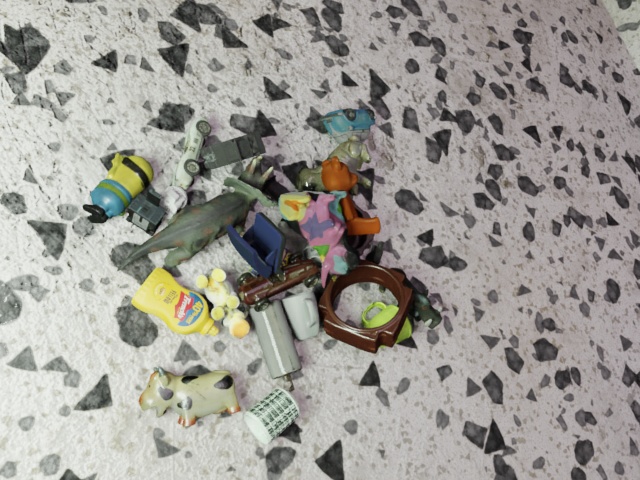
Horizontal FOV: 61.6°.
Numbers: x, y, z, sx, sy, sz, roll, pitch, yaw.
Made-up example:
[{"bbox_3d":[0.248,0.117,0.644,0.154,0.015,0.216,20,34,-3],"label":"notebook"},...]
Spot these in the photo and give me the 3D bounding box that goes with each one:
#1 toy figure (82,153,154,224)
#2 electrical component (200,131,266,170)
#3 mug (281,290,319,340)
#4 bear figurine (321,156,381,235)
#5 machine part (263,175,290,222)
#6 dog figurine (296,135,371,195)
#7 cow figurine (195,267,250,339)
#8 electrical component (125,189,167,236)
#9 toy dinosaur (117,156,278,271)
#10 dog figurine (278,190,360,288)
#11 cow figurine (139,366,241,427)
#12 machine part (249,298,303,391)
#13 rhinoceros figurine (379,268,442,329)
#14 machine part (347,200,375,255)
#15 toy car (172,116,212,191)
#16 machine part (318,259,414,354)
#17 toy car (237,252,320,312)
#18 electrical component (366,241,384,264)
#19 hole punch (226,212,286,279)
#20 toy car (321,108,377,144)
[{"bbox_3d":[-0.441,-0.111,1.187,0.089,0.082,0.180,28,54,-7],"label":"toy figure"},{"bbox_3d":[-0.199,-0.215,1.283,0.134,0.115,0.058,-33,112,-54],"label":"electrical component"},{"bbox_3d":[-0.034,0.178,1.265,0.081,0.110,0.107,-15,91,-32],"label":"mug"},{"bbox_3d":[0.069,-0.108,1.334,0.132,0.120,0.195,-3,88,-19],"label":"bear figurine"},{"bbox_3d":[-0.092,-0.099,1.381,0.139,0.039,0.084,48,63,-4],"label":"machine part"},{"bbox_3d":[0.028,-0.201,1.430,0.190,0.121,0.172,3,69,-24],"label":"dog figurine"},{"bbox_3d":[-0.212,0.141,1.205,0.068,0.098,0.167,-27,92,-5],"label":"cow figurine"},{"bbox_3d":[-0.378,-0.063,1.180,0.075,0.119,0.048,35,59,-13],"label":"electrical component"},{"bbox_3d":[-0.249,-0.045,1.192,0.405,0.192,0.131,-38,87,-34],"label":"toy dinosaur"},{"bbox_3d":[-0.003,-0.004,1.244,0.108,0.192,0.219,-21,110,-70],"label":"dog figurine"},{"bbox_3d":[-0.271,0.313,1.106,0.195,0.085,0.127,-6,80,-25],"label":"cow figurine"},{"bbox_3d":[-0.101,0.225,1.227,0.079,0.079,0.243,-15,77,-30],"label":"machine part"},{"bbox_3d":[0.241,0.150,1.403,0.073,0.112,0.190,-35,80,-34],"label":"rhinoceros figurine"},{"bbox_3d":[0.055,-0.026,1.414,0.179,0.056,0.179,9,67,-21],"label":"machine part"},{"bbox_3d":[-0.310,-0.210,1.296,0.056,0.073,0.202,18,64,-20],"label":"toy car"},{"bbox_3d":[0.111,0.155,1.300,0.202,0.087,0.201,19,59,19],"label":"machine part"},{"bbox_3d":[-0.091,0.089,1.222,0.202,0.053,0.089,-22,59,-26],"label":"toy car"},{"bbox_3d":[0.142,0.049,1.420,0.021,0.063,0.094,29,62,-14],"label":"electrical component"},{"bbox_3d":[-0.143,0.019,1.170,0.092,0.115,0.142,-24,50,-35],"label":"hole punch"},{"bbox_3d":[0.085,-0.316,1.524,0.161,0.109,0.102,-8,97,-40],"label":"toy car"}]
